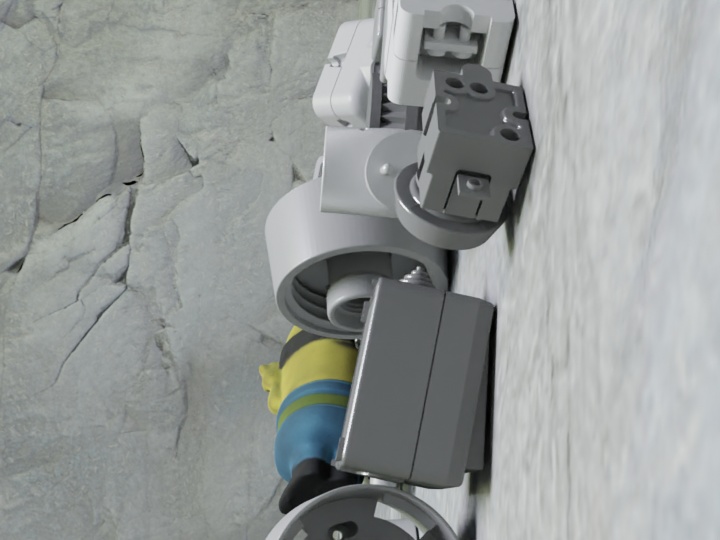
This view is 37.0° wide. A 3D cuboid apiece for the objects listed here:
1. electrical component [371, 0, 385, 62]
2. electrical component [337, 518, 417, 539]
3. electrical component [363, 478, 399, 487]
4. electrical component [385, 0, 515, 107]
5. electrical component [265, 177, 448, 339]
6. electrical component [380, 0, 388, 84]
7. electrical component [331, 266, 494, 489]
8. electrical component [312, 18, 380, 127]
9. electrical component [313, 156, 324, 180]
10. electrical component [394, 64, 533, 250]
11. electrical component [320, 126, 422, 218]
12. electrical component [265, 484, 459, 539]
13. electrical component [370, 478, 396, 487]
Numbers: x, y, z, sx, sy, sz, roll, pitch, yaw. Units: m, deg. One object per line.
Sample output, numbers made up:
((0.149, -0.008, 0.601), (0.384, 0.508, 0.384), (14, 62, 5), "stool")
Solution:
((0.035, -0.184, 0.728), (0.065, 0.047, 0.076), (134, 140, -86), "electrical component")
((0.001, 0.213, 0.692), (0.108, 0.060, 0.108), (-176, 90, -87), "electrical component")
((0.015, 0.139, 0.814), (0.035, 0.035, 0.061), (105, 172, -76), "electrical component")
((0.039, -0.117, 0.502), (0.089, 0.050, 0.055), (-88, 4, -46), "electrical component")
((0.000, 0.000, 0.619), (0.108, 0.108, 0.060), (98, 169, -56), "electrical component")
((0.039, -0.141, 0.589), (0.076, 0.047, 0.065), (121, 153, -85), "electrical component")
((0.027, 0.046, 0.477), (0.061, 0.061, 0.096), (106, 176, -77), "electrical component")
((0.007, -0.169, 0.935), (0.054, 0.059, 0.095), (33, -110, -42), "electrical component")
((0.013, -0.062, 0.778), (0.057, 0.078, 0.058), (-14, -61, -69), "electrical component")
((0.041, -0.042, 0.430), (0.066, 0.048, 0.055), (-89, 12, -49), "electrical component")
((0.020, -0.046, 0.518), (0.079, 0.077, 0.043), (-128, 43, -86), "electrical component")
((0.001, 0.143, 0.473), (0.064, 0.099, 0.099), (115, 159, -66), "electrical component")
((0.017, 0.112, 0.716), (0.043, 0.043, 0.062), (124, 148, -85), "electrical component")
